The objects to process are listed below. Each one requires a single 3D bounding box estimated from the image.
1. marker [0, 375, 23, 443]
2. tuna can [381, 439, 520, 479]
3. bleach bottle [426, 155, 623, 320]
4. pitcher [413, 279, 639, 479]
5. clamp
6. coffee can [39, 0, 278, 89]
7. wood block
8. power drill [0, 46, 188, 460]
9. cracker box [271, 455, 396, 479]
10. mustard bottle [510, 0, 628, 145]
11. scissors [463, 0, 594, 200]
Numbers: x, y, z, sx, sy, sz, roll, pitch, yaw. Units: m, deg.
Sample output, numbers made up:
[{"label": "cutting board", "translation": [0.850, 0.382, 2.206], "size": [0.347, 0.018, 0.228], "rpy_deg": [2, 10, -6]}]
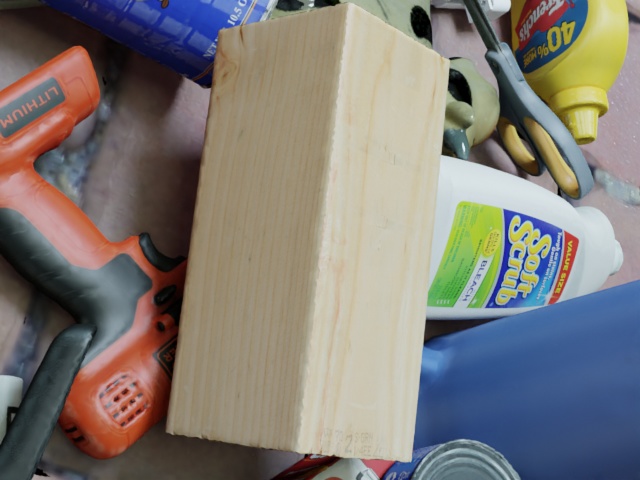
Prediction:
[{"label": "marker", "translation": [-0.156, 0.127, 0.515], "size": [0.020, 0.020, 0.121], "rpy_deg": [9, 69, -29]}, {"label": "tuna can", "translation": [0.069, 0.148, 0.551], "size": [0.086, 0.034, 0.086], "rpy_deg": [12, 67, -30]}, {"label": "bleach bottle", "translation": [0.117, -0.001, 0.669], "size": [0.250, 0.068, 0.103], "rpy_deg": [3, 113, -44]}, {"label": "pitcher", "translation": [0.171, 0.094, 0.591], "size": [0.148, 0.243, 0.145], "rpy_deg": [-4, 75, -39]}, {"label": "clamp", "translation": [-0.130, 0.135, 0.484], "size": [0.120, 0.039, 0.171], "rpy_deg": [45, 79, 6]}, {"label": "coffee can", "translation": [-0.100, -0.159, 0.581], "size": [0.140, 0.103, 0.102], "rpy_deg": [26, 62, -25]}, {"label": "wood block", "translation": [-0.003, 0.001, 0.534], "size": [0.090, 0.091, 0.206], "rpy_deg": [17, 76, -48]}, {"label": "power drill", "translation": [-0.103, -0.006, 0.570], "size": [0.184, 0.057, 0.187], "rpy_deg": [-41, 96, -35]}, {"label": "cracker box", "translation": [-0.013, 0.215, 0.541], "size": [0.213, 0.072, 0.164], "rpy_deg": [-28, 90, -36]}, {"label": "mustard bottle", "translation": [0.177, -0.160, 0.771], "size": [0.058, 0.096, 0.191], "rpy_deg": [5, 72, -30]}, {"label": "scissors", "translation": [0.118, -0.112, 0.717], "size": [0.016, 0.096, 0.201], "rpy_deg": [-36, 98, -10]}]
